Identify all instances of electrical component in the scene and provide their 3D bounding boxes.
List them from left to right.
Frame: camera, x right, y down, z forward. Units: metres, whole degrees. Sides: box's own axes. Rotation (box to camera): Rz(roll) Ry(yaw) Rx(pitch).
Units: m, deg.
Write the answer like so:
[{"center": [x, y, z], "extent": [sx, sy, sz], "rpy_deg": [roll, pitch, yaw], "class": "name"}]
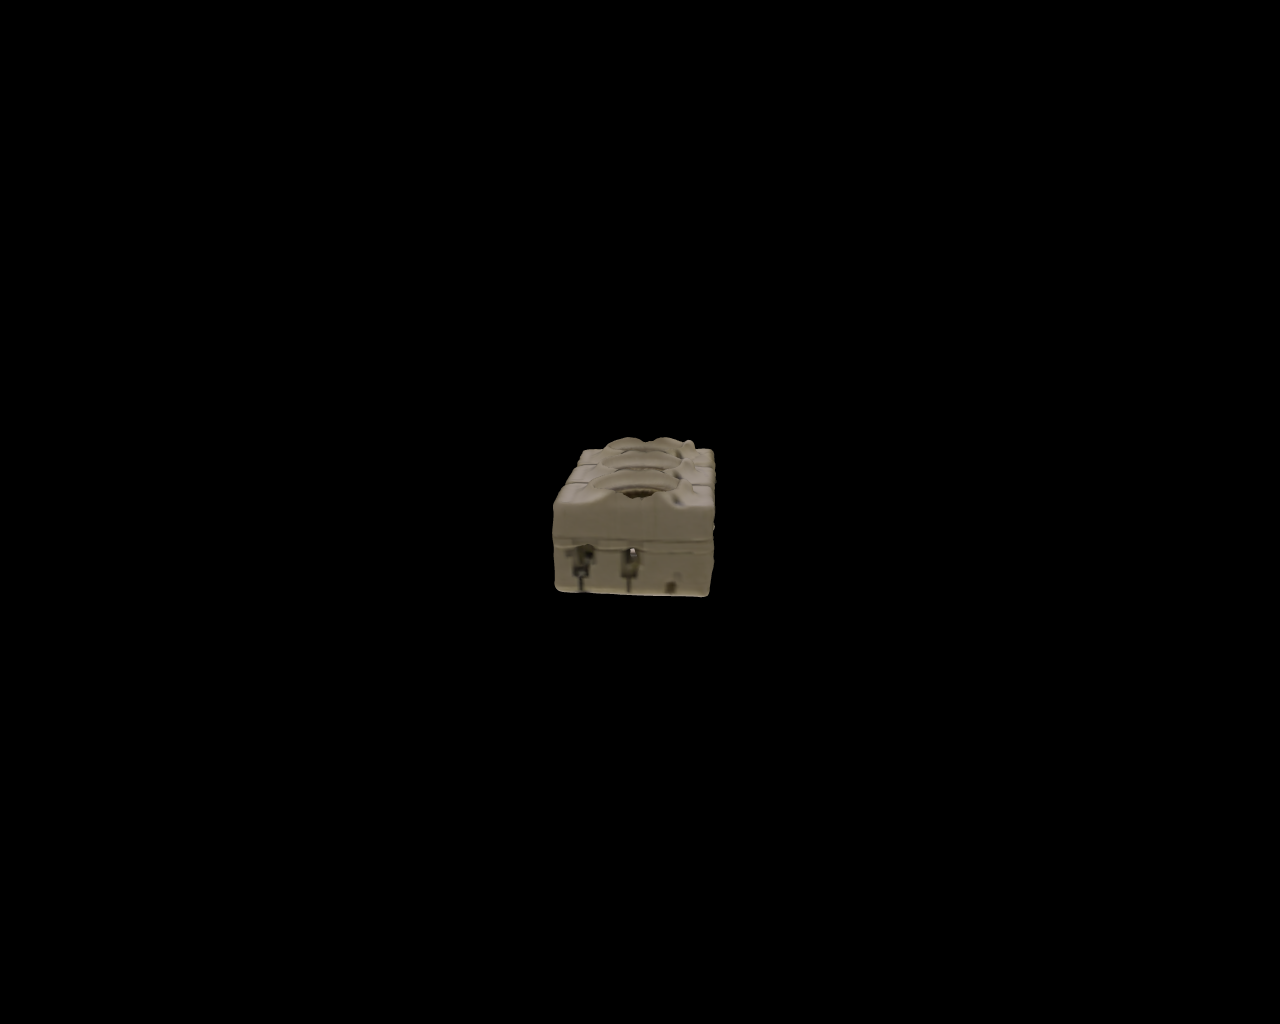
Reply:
[{"center": [0.001, -0.003, 0.650], "extent": [0.089, 0.061, 0.150], "rpy_deg": [1, 16, 4], "class": "electrical component"}]
